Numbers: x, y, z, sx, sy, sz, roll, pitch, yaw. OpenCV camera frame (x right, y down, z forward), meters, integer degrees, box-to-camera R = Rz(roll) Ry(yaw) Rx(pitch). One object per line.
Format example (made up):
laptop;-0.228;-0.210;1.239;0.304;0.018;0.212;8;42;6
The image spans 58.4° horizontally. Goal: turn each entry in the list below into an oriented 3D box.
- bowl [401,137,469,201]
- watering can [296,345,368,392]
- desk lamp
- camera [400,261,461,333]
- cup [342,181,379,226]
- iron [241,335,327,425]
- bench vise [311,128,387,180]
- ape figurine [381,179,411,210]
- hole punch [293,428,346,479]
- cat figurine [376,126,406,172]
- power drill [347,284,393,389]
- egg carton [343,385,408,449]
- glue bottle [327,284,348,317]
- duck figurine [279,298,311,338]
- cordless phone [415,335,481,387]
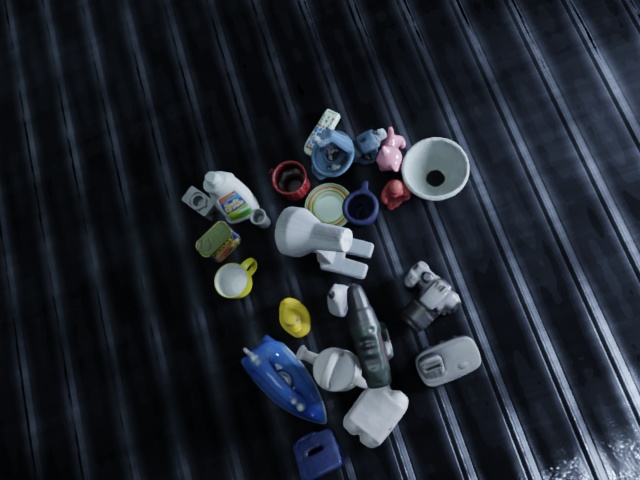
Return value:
bowl;0.291;-0.170;1.449;0.167;0.075;0.167;-3;76;11
watering can;0.027;0.299;1.324;0.172;0.194;0.101;1;76;12
desk lamp;0.013;0.005;1.391;0.202;0.214;0.118;13;79;15
camera;0.244;0.143;1.367;0.137;0.101;0.143;-45;72;-2
cup;0.110;-0.084;1.455;0.091;0.095;0.118;7;78;14
iron;-0.086;0.344;1.364;0.258;0.141;0.119;42;88;18
bench vise;0.056;-0.247;1.441;0.207;0.220;0.121;-40;72;0
ape figurine;0.191;-0.124;1.449;0.077;0.092;0.076;4;77;13
hole punch;-0.007;0.500;1.335;0.108;0.091;0.101;-28;72;4
cat figurine;0.179;-0.226;1.464;0.067;0.118;0.128;3;77;13
power drill;0.114;0.225;1.317;0.075;0.209;0.229;-17;73;8
egg carton;0.131;0.405;1.342;0.107;0.069;0.150;35;85;18
glue bottle;0.040;0.138;1.373;0.037;0.173;0.078;15;80;15
duck figurine;-0.071;0.191;1.429;0.077;0.086;0.104;-28;72;4
cordless phone;0.285;0.267;1.283;0.147;0.185;0.094;-27;72;4
